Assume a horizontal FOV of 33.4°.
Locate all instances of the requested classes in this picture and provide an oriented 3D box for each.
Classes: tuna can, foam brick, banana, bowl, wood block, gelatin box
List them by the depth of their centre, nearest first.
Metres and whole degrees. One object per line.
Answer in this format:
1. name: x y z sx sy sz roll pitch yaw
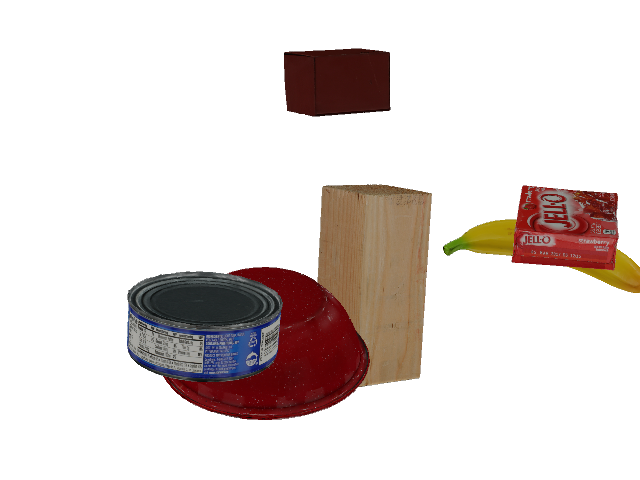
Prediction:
1. tuna can: -0.065 0.047 0.594 0.086 0.034 0.086 5 17 -2
2. gelatin box: 0.183 -0.011 0.794 0.073 0.030 0.089 6 25 13
3. bowl: -0.041 0.065 0.805 0.162 0.055 0.162 2 27 -1
4. foam brick: 0.015 -0.136 0.913 0.078 0.051 0.053 -8 17 -29
5. banana: 0.224 0.012 1.041 0.198 0.037 0.069 10 47 24
6. wood block: 0.056 0.045 1.176 0.090 0.206 0.091 -3 11 -34
